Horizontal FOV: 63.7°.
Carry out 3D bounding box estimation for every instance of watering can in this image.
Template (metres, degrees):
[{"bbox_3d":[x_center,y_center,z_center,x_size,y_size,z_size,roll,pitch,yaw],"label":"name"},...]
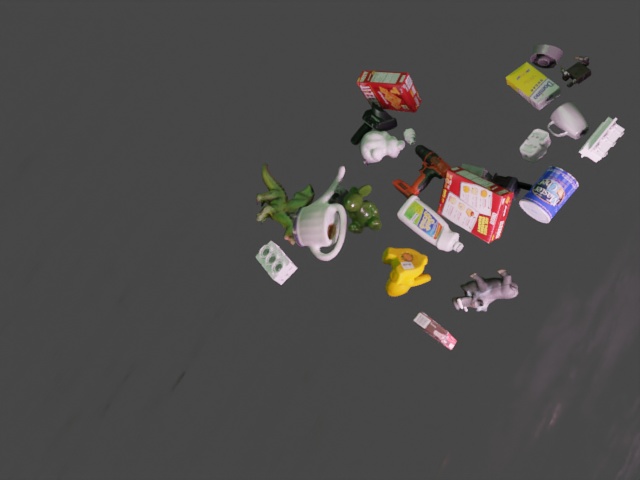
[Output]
[{"bbox_3d":[0.006,-0.096,1.911,0.224,0.103,0.351,-3,78,36],"label":"watering can"}]

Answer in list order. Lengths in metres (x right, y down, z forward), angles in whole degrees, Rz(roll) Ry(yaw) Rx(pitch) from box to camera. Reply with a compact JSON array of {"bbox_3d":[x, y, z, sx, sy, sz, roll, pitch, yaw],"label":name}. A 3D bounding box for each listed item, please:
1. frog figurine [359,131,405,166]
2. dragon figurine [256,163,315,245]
[{"bbox_3d":[0.233,-0.354,1.948,0.159,0.120,0.140,-1,43,45],"label":"frog figurine"},{"bbox_3d":[-0.137,-0.167,2.097,0.242,0.120,0.419,-6,60,9],"label":"dragon figurine"}]
